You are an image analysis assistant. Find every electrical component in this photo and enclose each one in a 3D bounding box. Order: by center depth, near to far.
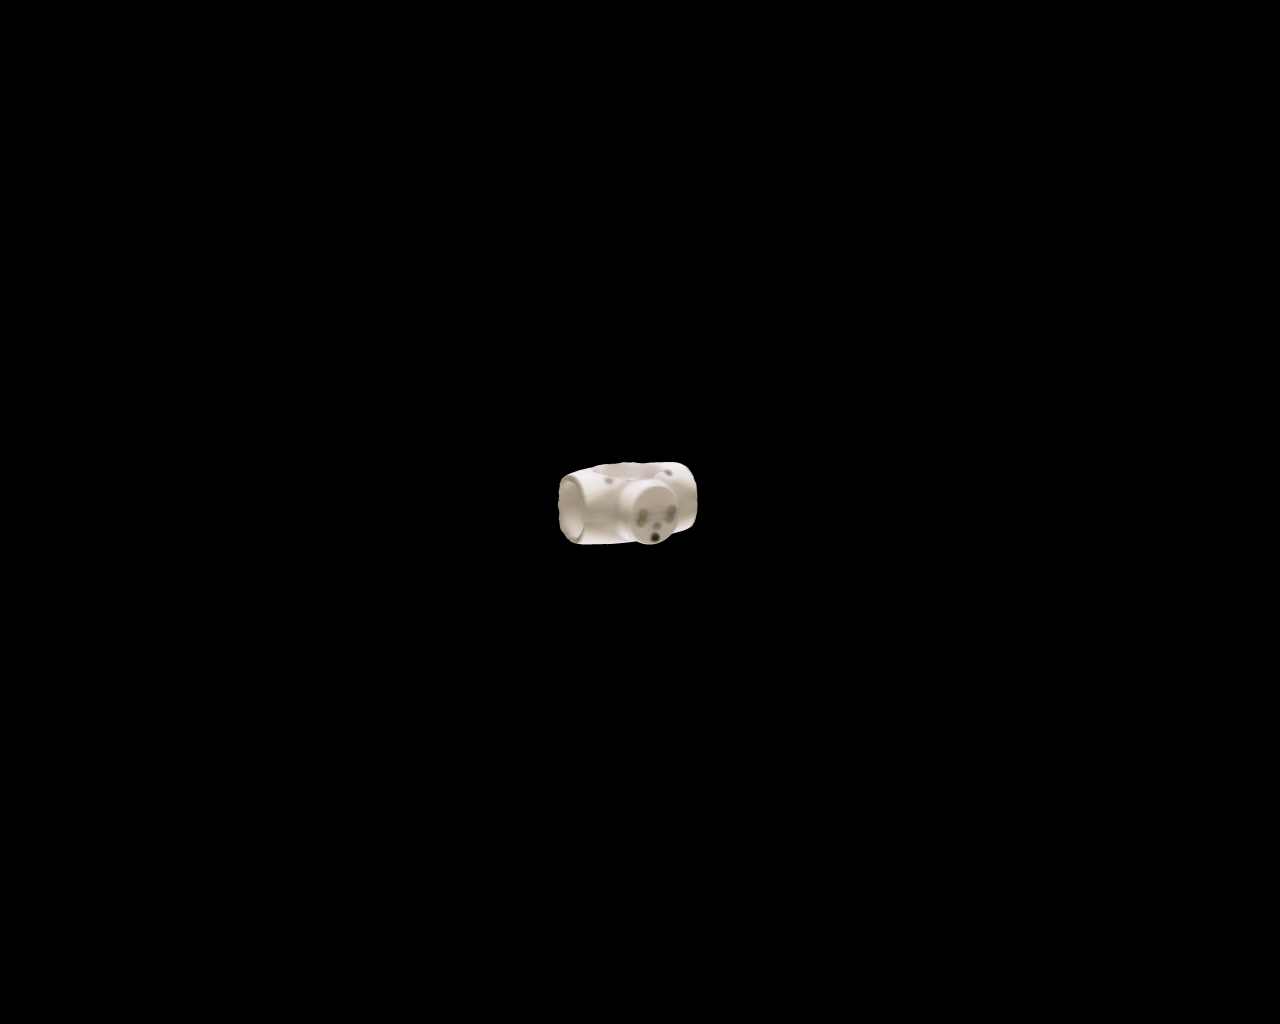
[{"bbox_3d":[0.001,-0.003,0.650,0.077,0.044,0.079,-7,16,-26],"label":"electrical component"}]
